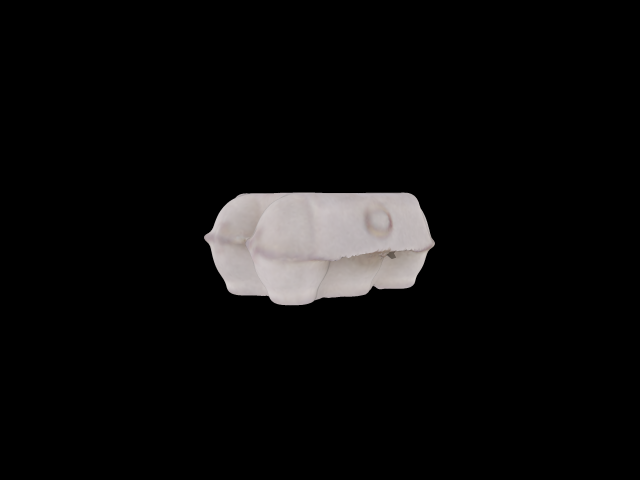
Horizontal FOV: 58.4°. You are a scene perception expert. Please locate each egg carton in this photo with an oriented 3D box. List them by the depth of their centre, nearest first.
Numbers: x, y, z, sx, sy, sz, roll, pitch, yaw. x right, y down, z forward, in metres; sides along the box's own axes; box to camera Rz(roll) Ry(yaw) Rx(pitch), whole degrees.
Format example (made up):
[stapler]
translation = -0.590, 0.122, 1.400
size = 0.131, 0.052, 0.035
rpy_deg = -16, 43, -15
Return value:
[egg carton]
translation = 0.004, 0.001, 0.400
size = 0.151, 0.069, 0.107
rpy_deg = -4, 6, -43
